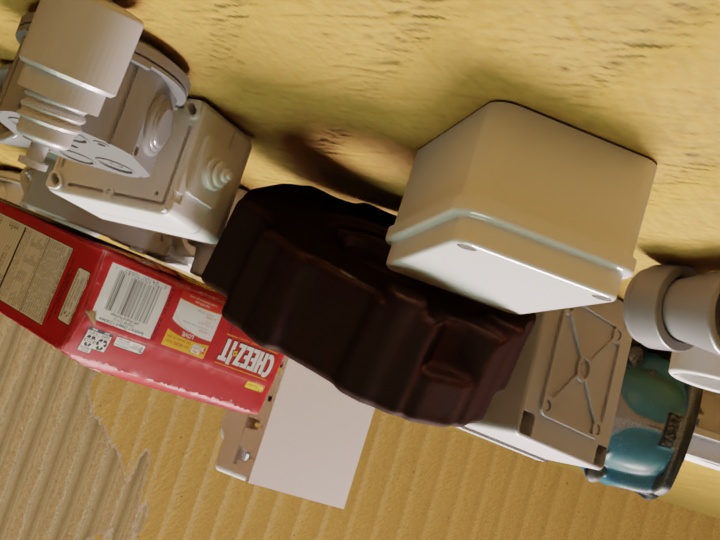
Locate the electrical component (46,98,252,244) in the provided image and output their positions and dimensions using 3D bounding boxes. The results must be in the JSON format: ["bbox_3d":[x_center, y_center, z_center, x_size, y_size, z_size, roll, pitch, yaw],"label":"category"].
[{"bbox_3d":[-0.102,-0.053,0.564,0.096,0.061,0.061,13,169,27],"label":"electrical component"}]

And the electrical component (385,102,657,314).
[{"bbox_3d":[0.064,-0.021,0.461,0.078,0.057,0.113,20,170,-12],"label":"electrical component"}]

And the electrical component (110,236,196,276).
[{"bbox_3d":[-0.125,-0.028,0.789,0.083,0.047,0.076,26,167,-41],"label":"electrical component"}]

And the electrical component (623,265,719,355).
[{"bbox_3d":[0.168,0.020,0.542,0.045,0.045,0.055,24,169,-33],"label":"electrical component"}]

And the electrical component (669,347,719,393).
[{"bbox_3d":[0.200,0.041,0.591,0.055,0.047,0.055,17,170,3],"label":"electrical component"}]

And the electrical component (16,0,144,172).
[{"bbox_3d":[-0.116,-0.077,0.428,0.040,0.078,0.040,23,-176,-2],"label":"electrical component"}]

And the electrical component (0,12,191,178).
[{"bbox_3d":[-0.122,-0.079,0.488,0.080,0.051,0.080,17,170,3],"label":"electrical component"}]

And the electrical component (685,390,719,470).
[{"bbox_3d":[0.296,0.128,0.863,0.121,0.063,0.078,18,170,0],"label":"electrical component"}]

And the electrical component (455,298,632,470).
[{"bbox_3d":[0.114,0.057,0.661,0.056,0.108,0.109,4,164,42],"label":"electrical component"}]

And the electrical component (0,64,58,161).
[{"bbox_3d":[-0.177,-0.083,0.599,0.044,0.044,0.065,13,174,26],"label":"electrical component"}]

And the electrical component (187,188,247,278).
[{"bbox_3d":[-0.094,-0.025,0.708,0.043,0.062,0.043,17,170,3],"label":"electrical component"}]

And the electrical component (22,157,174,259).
[{"bbox_3d":[-0.159,-0.053,0.664,0.096,0.061,0.062,21,179,3],"label":"electrical component"}]

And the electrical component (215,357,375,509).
[{"bbox_3d":[-0.042,0.095,0.912,0.105,0.186,0.060,26,167,-39],"label":"electrical component"}]

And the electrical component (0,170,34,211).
[{"bbox_3d":[-0.286,-0.052,0.934,0.080,0.051,0.080,17,170,3],"label":"electrical component"}]

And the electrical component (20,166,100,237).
[{"bbox_3d":[-0.228,-0.056,0.827,0.043,0.043,0.081,14,169,23],"label":"electrical component"}]
